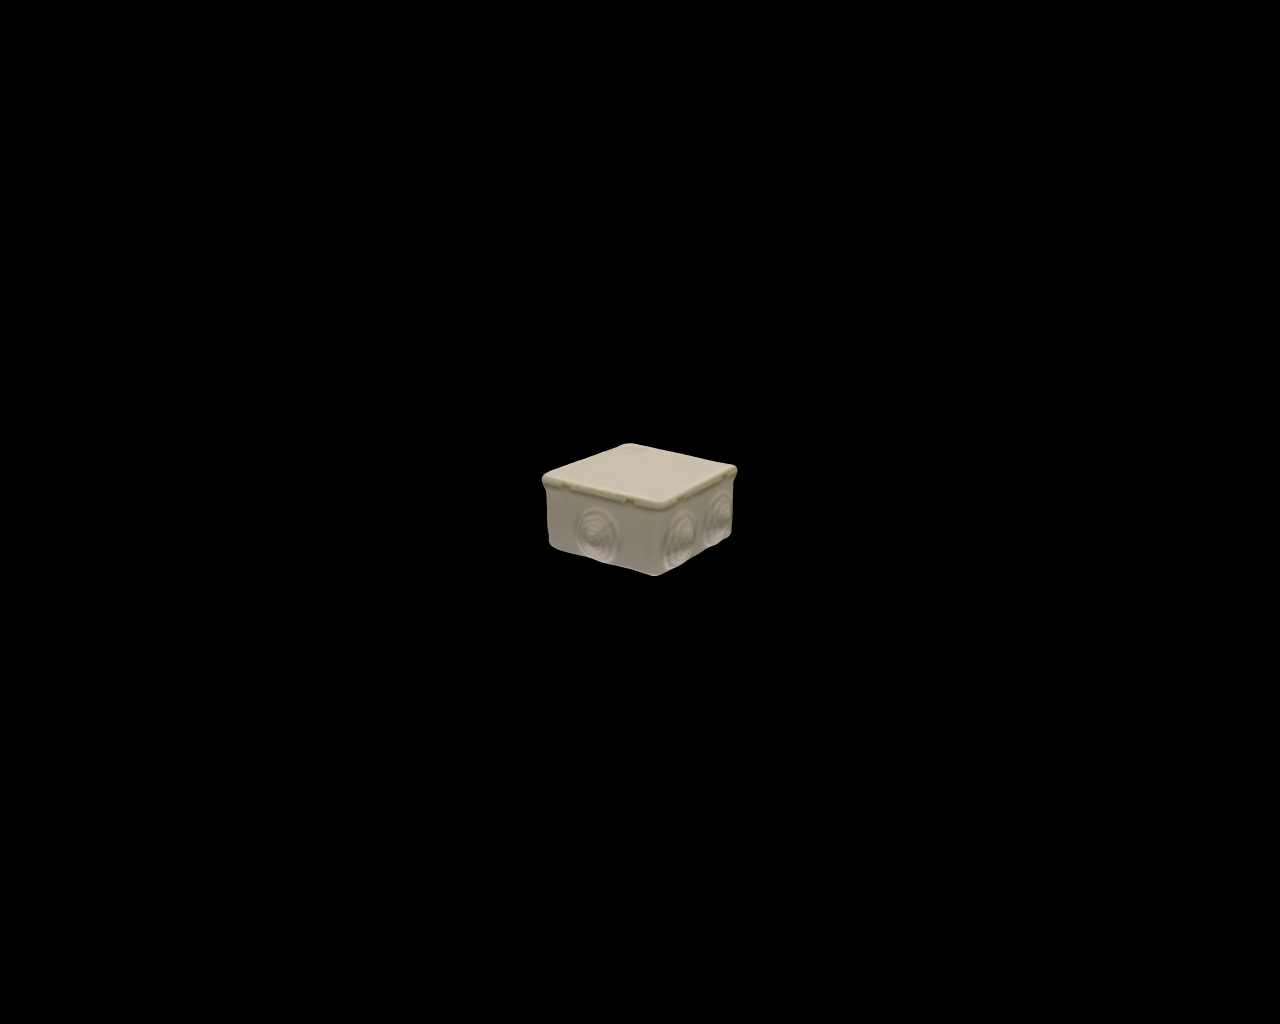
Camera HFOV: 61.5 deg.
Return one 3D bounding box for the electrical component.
[{"bbox_3d":[0.001,-0.003,0.650,0.100,0.048,0.100,14,24,33],"label":"electrical component"}]
